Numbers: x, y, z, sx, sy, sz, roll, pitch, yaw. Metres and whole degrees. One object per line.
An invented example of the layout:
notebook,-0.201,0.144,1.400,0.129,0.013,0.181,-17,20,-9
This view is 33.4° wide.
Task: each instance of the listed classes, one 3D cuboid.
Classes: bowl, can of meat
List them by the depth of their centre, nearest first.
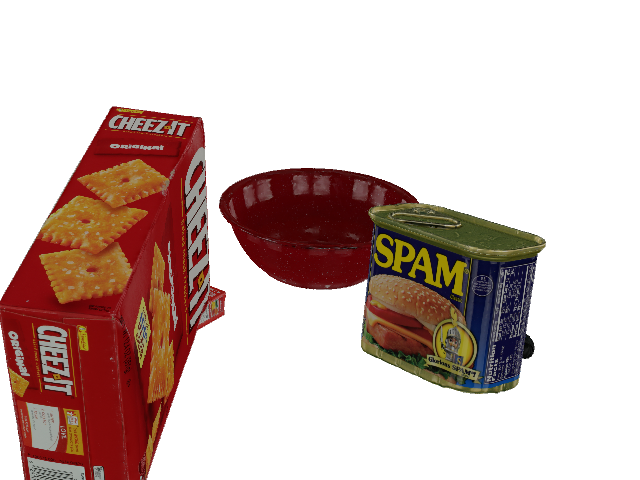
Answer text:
can of meat,0.070,0.031,0.601,0.057,0.084,0.102,-8,20,-41
bowl,-0.001,-0.005,0.854,0.162,0.055,0.162,2,24,-1

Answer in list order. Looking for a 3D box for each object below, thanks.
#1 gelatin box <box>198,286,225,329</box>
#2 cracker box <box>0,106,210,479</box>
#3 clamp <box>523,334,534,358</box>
gelatin box,-0.148,0.059,1.029,0.089,0.030,0.073,20,29,30
cracker box,-0.122,0.040,0.662,0.072,0.164,0.213,7,36,5
clamp,0.135,0.071,1.072,0.120,0.039,0.171,-1,44,-22
